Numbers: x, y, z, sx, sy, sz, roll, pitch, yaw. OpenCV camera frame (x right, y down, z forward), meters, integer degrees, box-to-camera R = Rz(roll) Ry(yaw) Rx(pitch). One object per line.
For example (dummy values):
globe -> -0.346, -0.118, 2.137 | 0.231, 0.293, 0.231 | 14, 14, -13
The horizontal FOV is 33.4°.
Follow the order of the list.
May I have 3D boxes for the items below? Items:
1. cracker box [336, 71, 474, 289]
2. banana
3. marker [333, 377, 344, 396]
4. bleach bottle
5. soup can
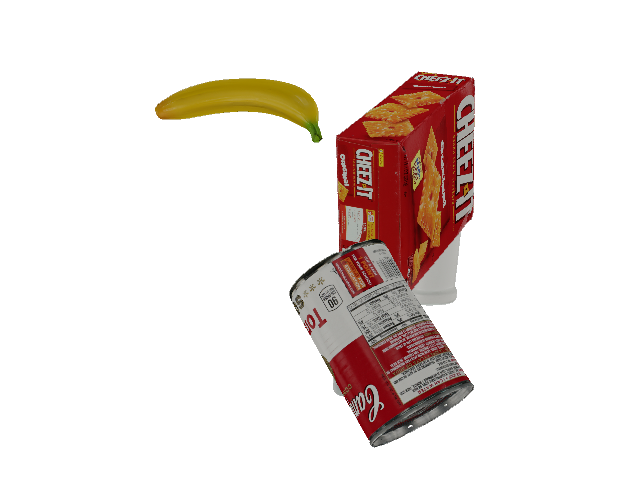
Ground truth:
cracker box -> 0.089, -0.057, 1.046 | 0.072, 0.164, 0.213 | 10, 28, 24
banana -> -0.083, -0.151, 1.173 | 0.198, 0.037, 0.069 | 9, 43, 18
marker -> 0.021, 0.081, 0.892 | 0.020, 0.121, 0.020 | 1, 36, -1
bleach bottle -> 0.132, -0.058, 1.240 | 0.068, 0.251, 0.103 | -1, 23, -21
soup can -> 0.034, 0.058, 0.621 | 0.068, 0.102, 0.068 | -27, -18, -10
